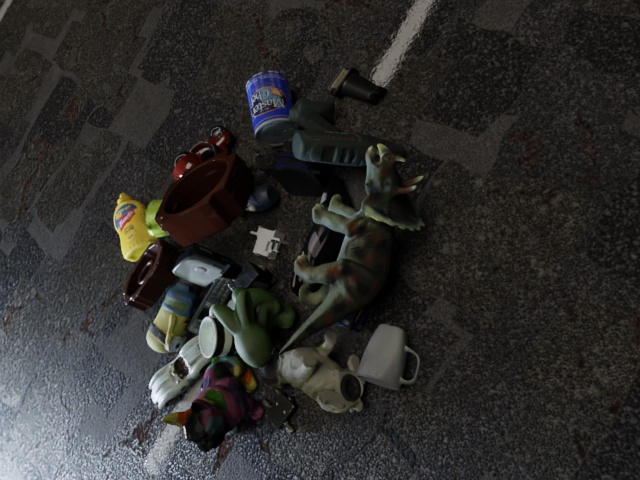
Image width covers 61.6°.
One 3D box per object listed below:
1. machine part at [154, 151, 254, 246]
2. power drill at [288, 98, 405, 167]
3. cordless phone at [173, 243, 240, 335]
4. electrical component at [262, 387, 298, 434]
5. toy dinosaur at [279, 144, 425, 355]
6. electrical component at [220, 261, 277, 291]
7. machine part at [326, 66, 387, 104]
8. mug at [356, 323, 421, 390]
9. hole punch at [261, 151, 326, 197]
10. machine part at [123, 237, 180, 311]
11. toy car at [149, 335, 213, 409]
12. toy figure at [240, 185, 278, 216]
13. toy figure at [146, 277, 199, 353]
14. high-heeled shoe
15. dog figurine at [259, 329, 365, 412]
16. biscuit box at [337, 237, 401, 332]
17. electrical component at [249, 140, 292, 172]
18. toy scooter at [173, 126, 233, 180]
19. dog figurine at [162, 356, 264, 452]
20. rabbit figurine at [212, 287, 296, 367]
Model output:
[{"bbox_3d":[-0.251,-0.092,1.188,0.202,0.087,0.201,-20,37,22],"label":"machine part"},{"bbox_3d":[0.037,-0.217,1.117,0.207,0.232,0.085,-119,34,-40],"label":"power drill"},{"bbox_3d":[-0.266,0.111,1.178,0.184,0.146,0.089,-61,31,3],"label":"cordless phone"},{"bbox_3d":[-0.074,0.340,1.074,0.094,0.021,0.063,39,95,32],"label":"electrical component"},{"bbox_3d":[0.067,0.037,0.967,0.192,0.131,0.404,16,91,23],"label":"toy dinosaur"},{"bbox_3d":[-0.155,0.085,1.139,0.075,0.119,0.048,-48,59,5],"label":"electrical component"},{"bbox_3d":[0.080,-0.338,1.188,0.139,0.039,0.084,30,82,34],"label":"machine part"},{"bbox_3d":[0.129,0.210,0.971,0.110,0.080,0.107,5,69,34],"label":"mug"},{"bbox_3d":[-0.036,-0.158,1.155,0.142,0.115,0.092,9,72,30],"label":"hole punch"},{"bbox_3d":[-0.398,0.082,1.271,0.179,0.056,0.179,-36,35,31],"label":"machine part"},{"bbox_3d":[-0.306,0.292,1.194,0.202,0.056,0.074,-44,60,10],"label":"toy car"},{"bbox_3d":[-0.170,-0.087,1.234,0.155,0.064,0.057,-12,108,30],"label":"toy figure"},{"bbox_3d":[-0.332,0.171,1.231,0.089,0.082,0.180,15,85,33],"label":"toy figure"},{"bbox_3d":[-0.002,-0.003,1.123,0.145,0.086,0.249,-27,49,43],"label":"high-heeled shoe"},{"bbox_3d":[-0.020,0.274,1.039,0.190,0.121,0.172,-34,82,46],"label":"dog figurine"},{"bbox_3d":[0.085,0.075,1.044,0.059,0.062,0.202,23,87,30],"label":"biscuit box"},{"bbox_3d":[-0.108,-0.190,1.229,0.102,0.078,0.045,-22,89,27],"label":"electrical component"},{"bbox_3d":[-0.273,-0.184,1.311,0.184,0.075,0.135,-39,62,8],"label":"toy scooter"},{"bbox_3d":[-0.212,0.309,1.045,0.108,0.219,0.191,-29,64,15],"label":"dog figurine"},{"bbox_3d":[-0.125,0.164,1.047,0.121,0.159,0.170,-31,25,11],"label":"rabbit figurine"}]
